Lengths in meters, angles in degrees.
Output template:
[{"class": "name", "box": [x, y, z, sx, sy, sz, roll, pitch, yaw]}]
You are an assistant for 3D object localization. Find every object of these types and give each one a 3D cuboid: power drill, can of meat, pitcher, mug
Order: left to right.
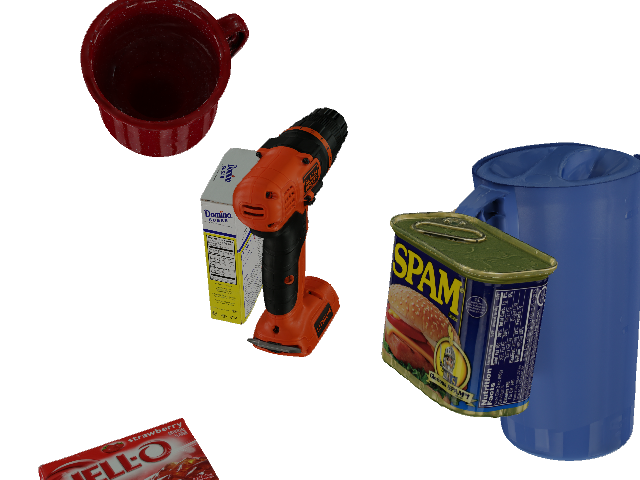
[{"class": "mug", "box": [-0.098, -0.111, 0.705, 0.117, 0.093, 0.081, -37, -6, -14]}, {"class": "power drill", "box": [-0.019, -0.008, 0.938, 0.057, 0.188, 0.184, 9, 31, 21]}, {"class": "can of meat", "box": [0.076, 0.039, 0.584, 0.057, 0.084, 0.102, -4, 20, -26]}, {"class": "pitcher", "box": [0.185, 0.051, 0.852, 0.149, 0.243, 0.145, -2, 18, 12]}]

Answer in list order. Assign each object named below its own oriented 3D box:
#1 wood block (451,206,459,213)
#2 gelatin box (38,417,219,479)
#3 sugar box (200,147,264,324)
[{"class": "wood block", "box": [0.186, 0.066, 1.211, 0.090, 0.206, 0.090, 16, 25, 25]}, {"class": "gelatin box", "box": [-0.105, 0.140, 0.593, 0.089, 0.030, 0.073, -15, 28, -20]}, {"class": "sugar box", "box": [-0.091, -0.003, 1.145, 0.048, 0.176, 0.093, 9, 43, 13]}]
